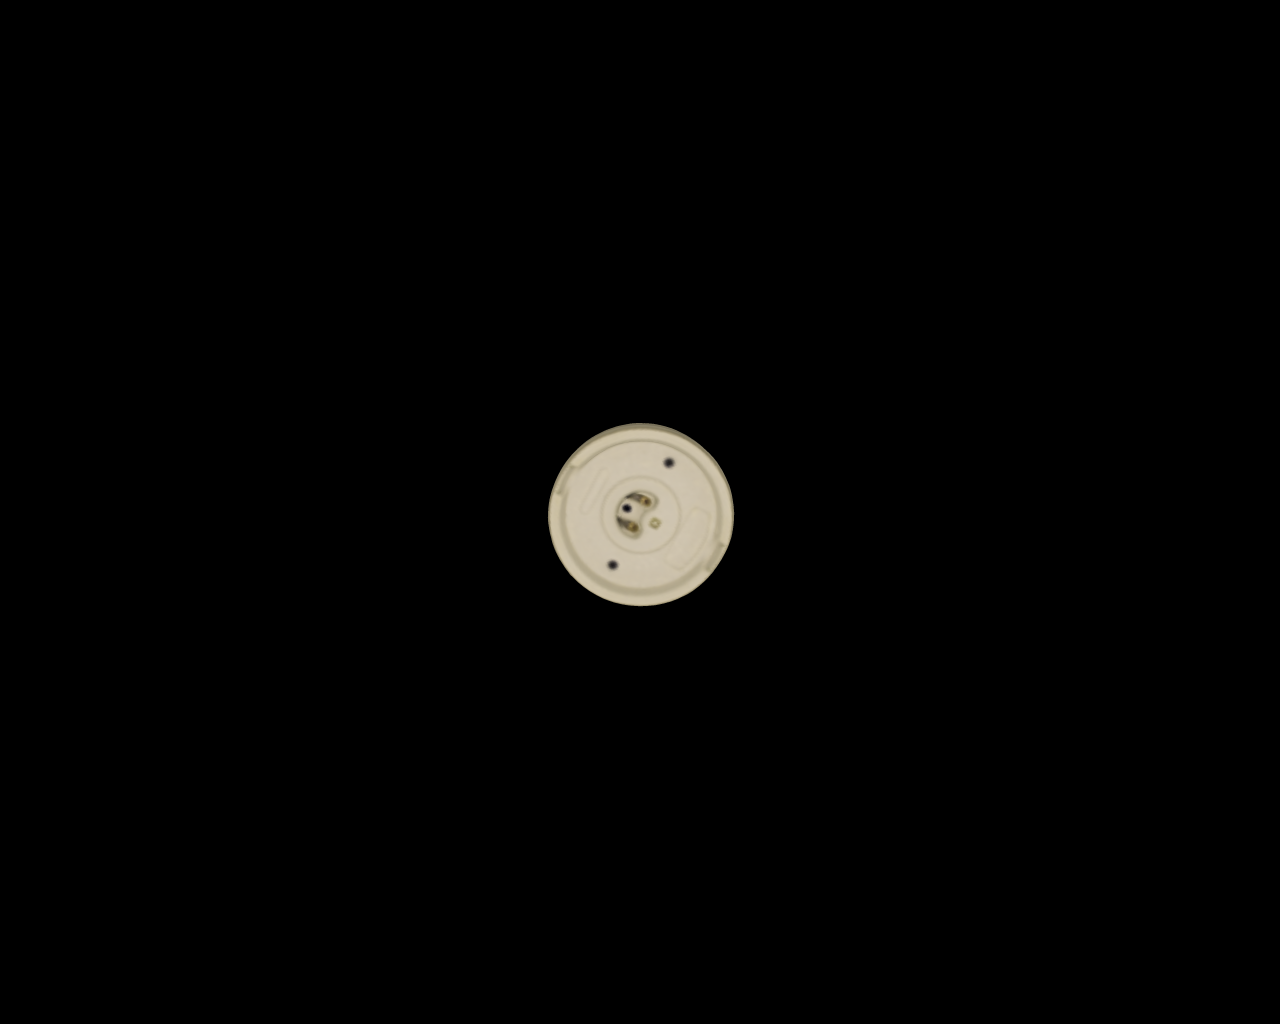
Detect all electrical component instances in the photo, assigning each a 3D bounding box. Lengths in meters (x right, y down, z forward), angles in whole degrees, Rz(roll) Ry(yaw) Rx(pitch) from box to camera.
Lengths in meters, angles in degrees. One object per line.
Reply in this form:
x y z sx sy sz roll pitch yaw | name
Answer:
0.001 -0.003 0.650 0.108 0.108 0.060 0 13 0 | electrical component
